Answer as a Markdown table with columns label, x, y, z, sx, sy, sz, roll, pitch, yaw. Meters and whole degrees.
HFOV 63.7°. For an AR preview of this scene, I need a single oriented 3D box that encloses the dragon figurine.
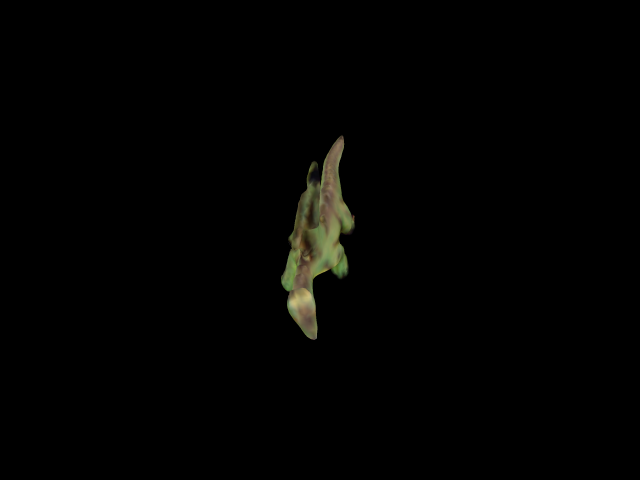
| label | x | y | z | sx | sy | sz | roll | pitch | yaw |
| --- | --- | --- | --- | --- | --- | --- | --- | --- | --- |
| dragon figurine | 0.003 | -0.043 | 0.850 | 0.122 | 0.417 | 0.239 | 7 | -19 | 2 |
